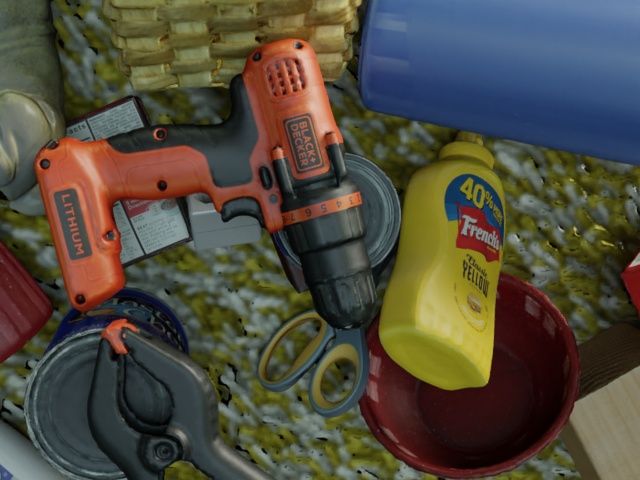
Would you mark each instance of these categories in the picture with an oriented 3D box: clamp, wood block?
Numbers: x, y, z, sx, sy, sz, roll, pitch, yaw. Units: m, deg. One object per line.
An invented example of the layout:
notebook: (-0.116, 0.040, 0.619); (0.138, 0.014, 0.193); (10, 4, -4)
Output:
clamp: (-0.081, 0.126, 0.652); (0.120, 0.039, 0.171); (-15, 99, -5)
wood block: (0.254, 0.179, 0.813); (0.090, 0.091, 0.206); (-29, 100, -2)

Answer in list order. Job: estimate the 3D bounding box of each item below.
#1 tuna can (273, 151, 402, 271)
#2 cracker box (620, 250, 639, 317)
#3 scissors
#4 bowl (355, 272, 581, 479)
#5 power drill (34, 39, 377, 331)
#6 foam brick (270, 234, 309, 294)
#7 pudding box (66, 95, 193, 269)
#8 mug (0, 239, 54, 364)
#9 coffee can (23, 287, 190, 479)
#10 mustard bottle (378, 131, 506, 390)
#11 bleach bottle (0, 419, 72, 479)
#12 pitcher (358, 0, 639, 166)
tuna can: (0.011, -0.016, 0.708); (0.086, 0.034, 0.086); (0, 90, -5)
cracker box: (0.315, 0.074, 0.770); (0.072, 0.163, 0.213); (-19, 102, 42)
scissors: (0.038, 0.049, 0.785); (0.202, 0.016, 0.096); (-43, 56, 2)
bowl: (0.109, 0.104, 0.782); (0.162, 0.055, 0.162); (-7, 59, 12)
power drill: (-0.068, -0.015, 0.660); (0.187, 0.057, 0.184); (-15, 90, -3)
foam brick: (-0.005, 0.001, 0.767); (0.051, 0.078, 0.053); (-21, 100, -5)
pudding box: (-0.151, -0.036, 0.767); (0.090, 0.039, 0.113); (-22, 97, 0)
mug: (-0.250, 0.050, 0.742); (0.117, 0.093, 0.081); (-39, 105, -8)
coffee can: (-0.141, 0.095, 0.734); (0.102, 0.140, 0.103); (-1, 98, -7)
mustard bottle: (0.094, 0.002, 0.754); (0.096, 0.058, 0.191); (38, 52, -37)
bleach bottle: (-0.265, 0.170, 0.773); (0.250, 0.068, 0.102); (40, 92, -7)
pitcher: (0.153, -0.118, 0.726); (0.243, 0.145, 0.149); (10, 113, 7)
